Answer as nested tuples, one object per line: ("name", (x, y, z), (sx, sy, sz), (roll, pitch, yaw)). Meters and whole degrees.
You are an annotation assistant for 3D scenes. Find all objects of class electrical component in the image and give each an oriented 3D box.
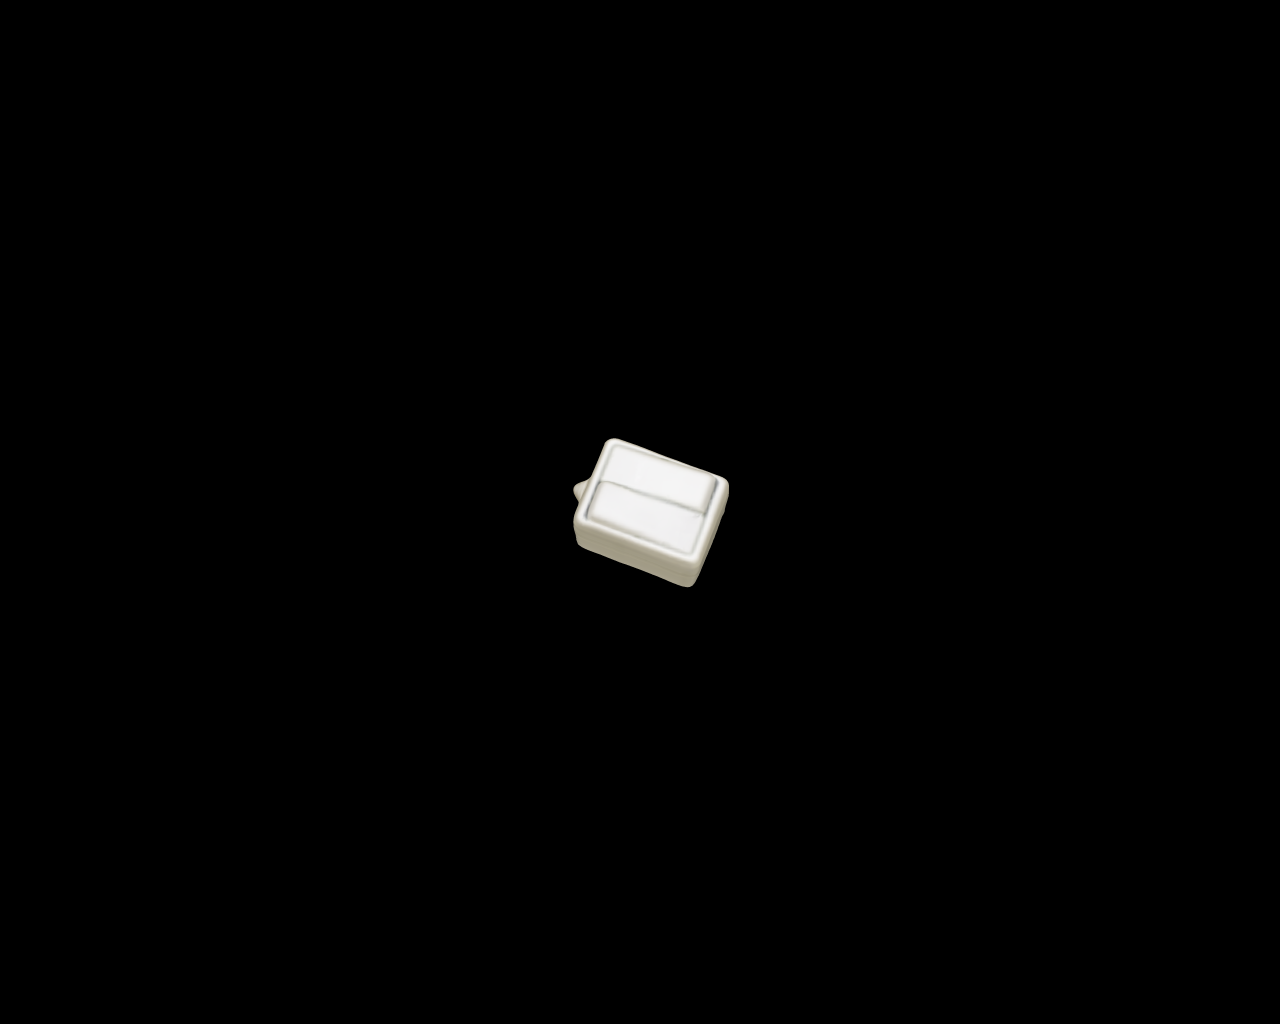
("electrical component", (0.001, -0.003, 0.650), (0.096, 0.062, 0.061), (21, -18, 7))
